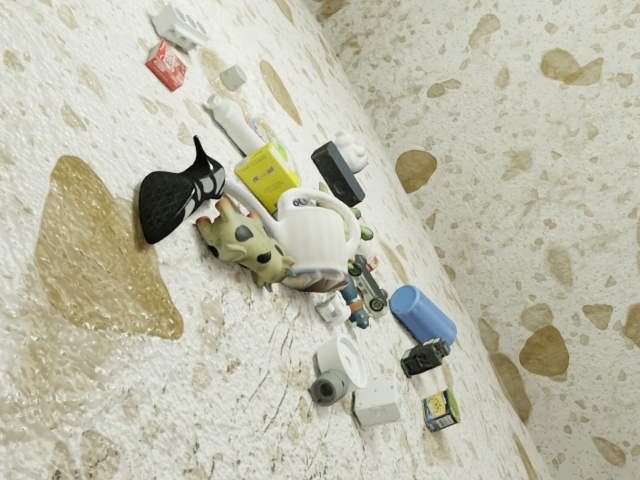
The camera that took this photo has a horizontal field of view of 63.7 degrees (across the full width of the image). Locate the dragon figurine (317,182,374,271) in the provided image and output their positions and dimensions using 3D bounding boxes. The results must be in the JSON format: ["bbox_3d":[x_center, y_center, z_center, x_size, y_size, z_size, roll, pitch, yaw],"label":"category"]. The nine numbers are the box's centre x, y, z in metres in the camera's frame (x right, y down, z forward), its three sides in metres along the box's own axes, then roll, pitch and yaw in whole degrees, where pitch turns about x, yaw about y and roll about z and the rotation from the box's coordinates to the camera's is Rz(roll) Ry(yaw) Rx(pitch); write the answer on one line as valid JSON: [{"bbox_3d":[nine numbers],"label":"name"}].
[{"bbox_3d":[0.004,-0.066,1.319,0.240,0.121,0.419,32,20,-44],"label":"dragon figurine"}]

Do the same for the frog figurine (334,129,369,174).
[{"bbox_3d":[0.103,-0.321,1.876,0.137,0.156,0.125,6,42,29],"label":"frog figurine"}]

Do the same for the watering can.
[{"bbox_3d":[-0.049,-0.005,1.041,0.347,0.228,0.102,8,-24,-36],"label":"watering can"}]
